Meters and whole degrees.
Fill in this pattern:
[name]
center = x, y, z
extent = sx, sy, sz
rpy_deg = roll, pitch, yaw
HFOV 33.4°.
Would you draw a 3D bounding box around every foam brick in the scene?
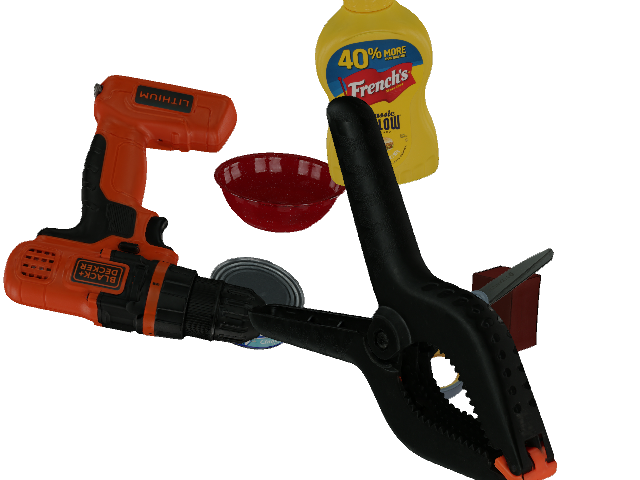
[foam brick]
center = 0.190, 0.071, 1.103
extent = 0.053, 0.078, 0.051
rpy_deg = 14, 19, 43

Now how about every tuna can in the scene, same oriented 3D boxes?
[tuna can]
center = -0.059, 0.055, 0.942
extent = 0.086, 0.034, 0.086
rpy_deg = 13, 38, -10

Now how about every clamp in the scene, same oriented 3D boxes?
[clamp]
center = 0.043, 0.036, 0.544
extent = 0.036, 0.165, 0.210
rpy_deg = -13, 42, -38

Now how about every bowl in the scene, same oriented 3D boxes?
[bowl]
center = -0.050, -0.053, 1.299
extent = 0.162, 0.055, 0.162
rpy_deg = 4, 26, -2

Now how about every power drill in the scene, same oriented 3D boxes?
[power drill]
center = -0.115, -0.022, 0.767
extent = 0.184, 0.187, 0.057
rpy_deg = 12, -28, -1

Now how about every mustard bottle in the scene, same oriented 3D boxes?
[mustard bottle]
center = 0.045, -0.138, 0.883
extent = 0.096, 0.191, 0.058
rpy_deg = -5, 34, 4

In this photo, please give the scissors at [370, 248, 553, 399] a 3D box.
[scissors]
center = 0.121, 0.064, 0.806
extent = 0.201, 0.016, 0.096
rpy_deg = -17, 48, -22
